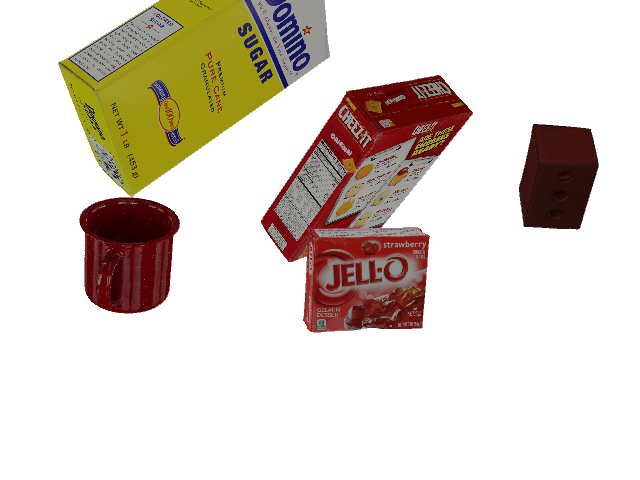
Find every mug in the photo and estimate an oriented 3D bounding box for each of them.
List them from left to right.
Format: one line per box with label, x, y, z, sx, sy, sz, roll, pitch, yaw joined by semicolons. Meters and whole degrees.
mug;-0.184;0.021;1.006;0.093;0.081;0.117;10;29;3

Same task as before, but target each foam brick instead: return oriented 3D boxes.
foam brick;0.208;-0.056;0.941;0.053;0.078;0.051;3;45;1

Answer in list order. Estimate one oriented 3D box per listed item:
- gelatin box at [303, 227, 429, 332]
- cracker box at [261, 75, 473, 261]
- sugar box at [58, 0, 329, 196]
gelatin box;0.033;0.029;0.792;0.089;0.073;0.030;-1;15;-13
cracker box;0.048;-0.082;1.197;0.163;0.072;0.214;-18;-27;-45
sugar box;-0.072;-0.114;0.677;0.176;0.093;0.048;-37;56;-21
